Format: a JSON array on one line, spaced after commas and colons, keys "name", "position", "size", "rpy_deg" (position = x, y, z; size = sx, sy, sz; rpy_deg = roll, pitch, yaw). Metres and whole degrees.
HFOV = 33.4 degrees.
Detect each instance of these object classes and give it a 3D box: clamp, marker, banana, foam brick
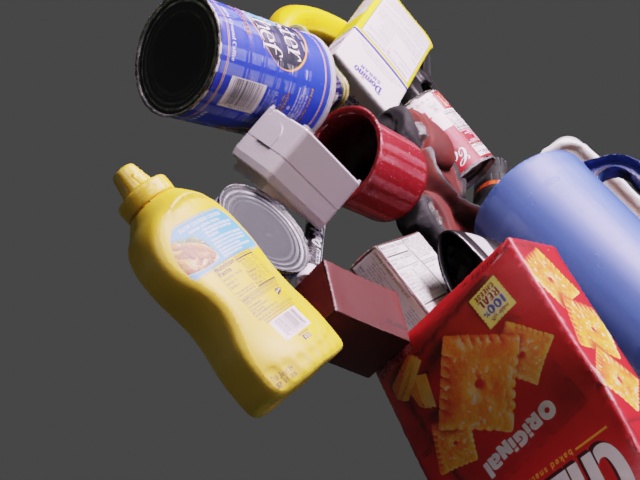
[{"name": "clamp", "position": [0.119, -0.189, 1.287], "size": [0.120, 0.039, 0.171], "rpy_deg": [4, 52, -44]}, {"name": "marker", "position": [-0.006, 0.001, 0.887], "size": [0.020, 0.020, 0.121], "rpy_deg": [36, 29, -18]}, {"name": "banana", "position": [0.000, -0.224, 1.180], "size": [0.197, 0.037, 0.069], "rpy_deg": [-3, 73, -53]}, {"name": "foam brick", "position": [0.020, 0.061, 0.808], "size": [0.078, 0.051, 0.053], "rpy_deg": [26, 35, -32]}]

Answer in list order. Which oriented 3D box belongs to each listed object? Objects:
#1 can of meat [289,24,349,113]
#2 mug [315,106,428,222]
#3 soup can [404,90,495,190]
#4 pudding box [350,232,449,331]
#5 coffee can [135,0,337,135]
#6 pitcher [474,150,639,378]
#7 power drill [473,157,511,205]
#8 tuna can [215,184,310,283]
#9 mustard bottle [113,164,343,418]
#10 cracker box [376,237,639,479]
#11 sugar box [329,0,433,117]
[{"name": "can of meat", "position": [-0.034, -0.161, 1.024], "size": [0.083, 0.058, 0.102], "rpy_deg": [-10, 60, -55]}, {"name": "mug", "position": [0.036, -0.067, 0.975], "size": [0.117, 0.093, 0.081], "rpy_deg": [21, -1, 45]}, {"name": "soup can", "position": [0.132, -0.105, 1.160], "size": [0.102, 0.069, 0.068], "rpy_deg": [53, 29, 14]}, {"name": "pudding box", "position": [0.089, 0.050, 0.929], "size": [0.113, 0.039, 0.089], "rpy_deg": [51, 29, 13]}, {"name": "coffee can", "position": [-0.069, -0.141, 0.900], "size": [0.140, 0.103, 0.103], "rpy_deg": [8, 45, -48]}, {"name": "pitcher", "position": [0.266, 0.030, 0.961], "size": [0.144, 0.149, 0.243], "rpy_deg": [0, 37, -38]}, {"name": "power drill", "position": [0.246, 0.002, 1.186], "size": [0.187, 0.057, 0.184], "rpy_deg": [33, 34, -17]}, {"name": "tuna can", "position": [-0.051, 0.000, 0.811], "size": [0.086, 0.034, 0.086], "rpy_deg": [33, 30, -22]}, {"name": "mustard bottle", "position": [-0.074, 0.024, 0.723], "size": [0.191, 0.058, 0.096], "rpy_deg": [49, 34, 6]}, {"name": "cracker box", "position": [0.146, 0.132, 0.764], "size": [0.071, 0.164, 0.214], "rpy_deg": [10, 43, -43]}, {"name": "sugar box", "position": [0.061, -0.200, 1.169], "size": [0.093, 0.048, 0.176], "rpy_deg": [48, 42, -14]}]
